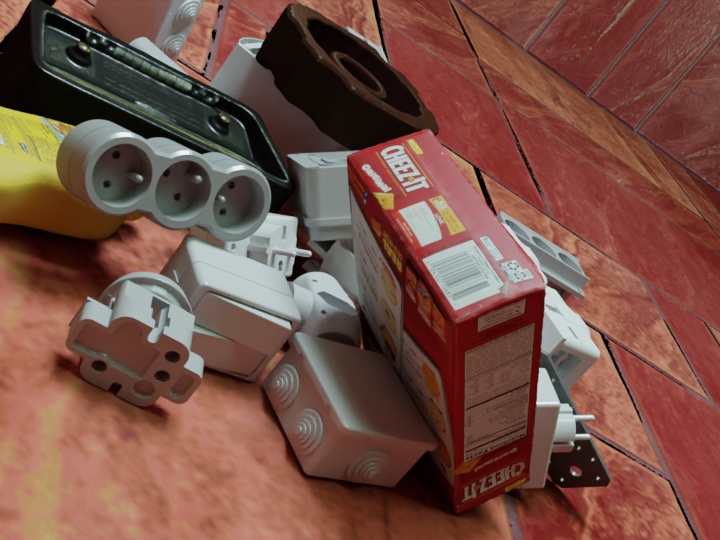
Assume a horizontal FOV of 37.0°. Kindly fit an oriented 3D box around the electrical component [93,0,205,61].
[{"bbox_3d":[-0.206,-0.262,1.056,0.099,0.099,0.048,46,35,19],"label":"electrical component"}]

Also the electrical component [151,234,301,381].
[{"bbox_3d":[-0.085,0.030,0.709,0.096,0.061,0.061,23,26,-35],"label":"electrical component"}]

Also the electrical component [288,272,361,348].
[{"bbox_3d":[-0.043,0.033,0.798,0.079,0.043,0.077,27,24,-28],"label":"electrical component"}]

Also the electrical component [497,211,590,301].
[{"bbox_3d":[0.192,-0.006,1.229,0.121,0.063,0.078,29,23,-23],"label":"electrical component"}]

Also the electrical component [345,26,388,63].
[{"bbox_3d":[-0.017,-0.191,1.206,0.060,0.105,0.186,29,23,-23],"label":"electrical component"}]

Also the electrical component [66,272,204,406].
[{"bbox_3d":[-0.129,0.037,0.633,0.078,0.058,0.057,31,25,-20],"label":"electrical component"}]

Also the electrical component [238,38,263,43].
[{"bbox_3d":[-0.097,-0.220,1.193,0.099,0.064,0.099,33,22,-15],"label":"electrical component"}]

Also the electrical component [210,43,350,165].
[{"bbox_3d":[-0.073,-0.136,1.026,0.150,0.089,0.062,40,21,4],"label":"electrical component"}]

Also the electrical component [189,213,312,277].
[{"bbox_3d":[-0.072,-0.017,0.799,0.076,0.047,0.083,10,6,33],"label":"electrical component"}]

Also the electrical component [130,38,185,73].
[{"bbox_3d":[-0.188,-0.168,0.967,0.077,0.044,0.079,42,21,8],"label":"electrical component"}]

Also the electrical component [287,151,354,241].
[{"bbox_3d":[-0.015,-0.063,0.880,0.078,0.057,0.113,-4,13,-12],"label":"electrical component"}]

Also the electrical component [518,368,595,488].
[{"bbox_3d":[0.143,0.122,0.829,0.076,0.083,0.047,0,31,-7],"label":"electrical component"}]

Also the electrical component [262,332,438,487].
[{"bbox_3d":[-0.009,0.096,0.720,0.100,0.048,0.099,18,29,-42],"label":"electrical component"}]

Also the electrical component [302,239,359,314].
[{"bbox_3d":[0.000,0.000,0.907,0.079,0.063,0.121,41,21,6],"label":"electrical component"}]

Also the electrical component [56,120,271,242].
[{"bbox_3d":[-0.132,-0.060,0.696,0.138,0.052,0.074,12,10,-42],"label":"electrical component"}]

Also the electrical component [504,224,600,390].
[{"bbox_3d":[0.124,0.044,0.960,0.060,0.105,0.186,22,27,-37],"label":"electrical component"}]
